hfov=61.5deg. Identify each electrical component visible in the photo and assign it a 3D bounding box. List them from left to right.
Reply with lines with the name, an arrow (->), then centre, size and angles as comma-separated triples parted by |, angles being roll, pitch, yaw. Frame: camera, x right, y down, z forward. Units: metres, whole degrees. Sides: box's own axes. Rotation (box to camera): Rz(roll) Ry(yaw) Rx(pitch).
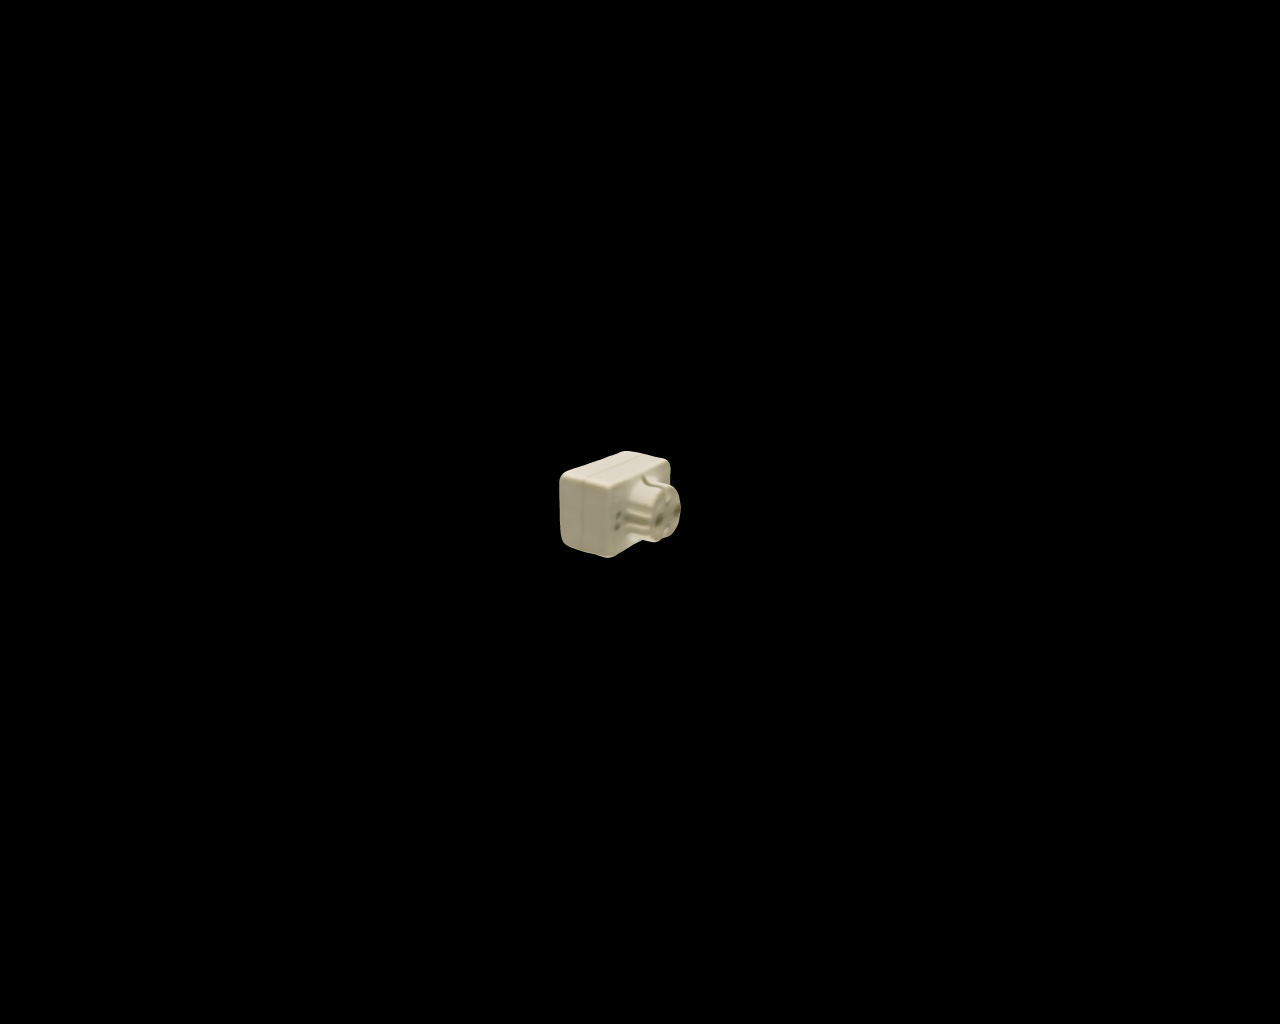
electrical component -> 0.001, -0.003, 0.650 | 0.077, 0.047, 0.066 | 14, 24, 33
